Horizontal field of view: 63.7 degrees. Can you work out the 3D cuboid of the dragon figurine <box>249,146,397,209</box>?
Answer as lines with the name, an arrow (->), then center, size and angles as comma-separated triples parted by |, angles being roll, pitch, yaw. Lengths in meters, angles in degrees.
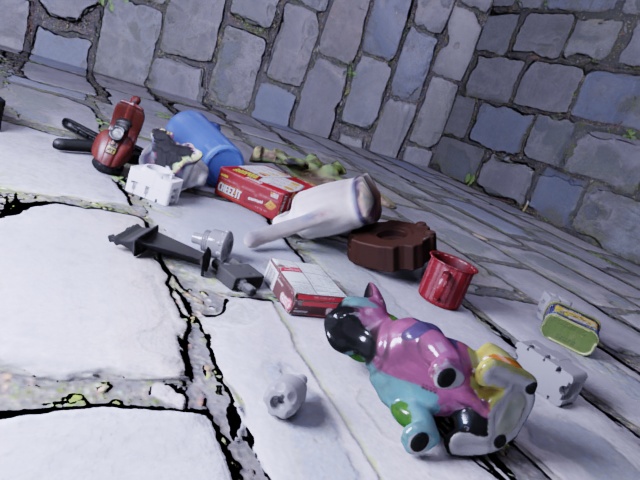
dragon figurine -> -0.018, -0.168, 1.323 | 0.413, 0.122, 0.242 | 22, 6, 35

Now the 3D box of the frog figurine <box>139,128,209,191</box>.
frog figurine -> -0.304, -0.146, 1.092 | 0.137, 0.125, 0.157 | 11, -21, -1

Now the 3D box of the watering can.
watering can -> 0.003, -0.051, 1.007 | 0.223, 0.103, 0.351 | -14, 10, 19
